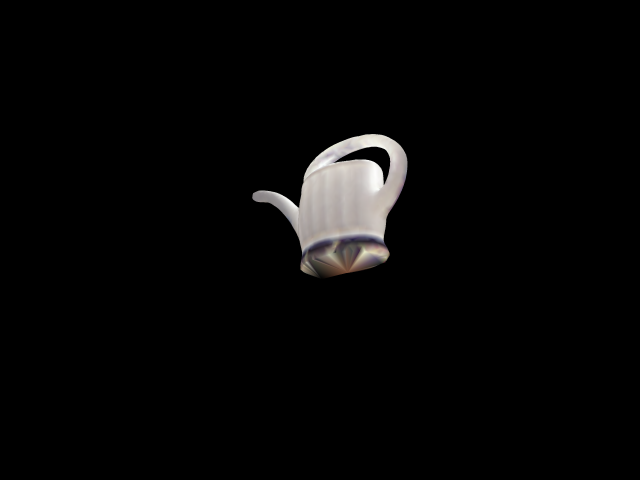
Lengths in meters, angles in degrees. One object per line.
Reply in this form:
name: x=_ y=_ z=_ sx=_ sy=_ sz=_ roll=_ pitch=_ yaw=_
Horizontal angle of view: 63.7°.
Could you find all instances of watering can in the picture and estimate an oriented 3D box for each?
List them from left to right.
watering can: x=0.003 y=-0.043 z=0.850 sx=0.344 sy=0.228 sz=0.103 roll=-20 pitch=-30 yaw=41
